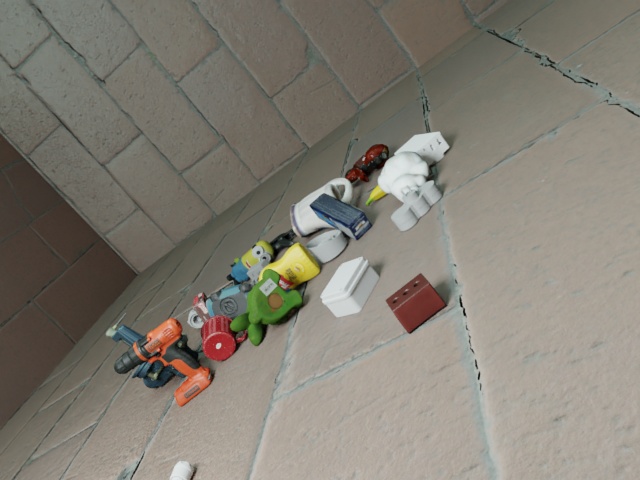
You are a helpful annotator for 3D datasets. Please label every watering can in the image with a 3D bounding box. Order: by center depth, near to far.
[{"bbox_3d":[0.005,-0.080,1.591,0.222,0.102,0.356,-30,26,21],"label":"watering can"}]

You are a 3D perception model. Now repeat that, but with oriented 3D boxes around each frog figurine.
[{"bbox_3d":[0.211,-0.157,1.311,0.137,0.121,0.162,-10,15,24],"label":"frog figurine"}]
